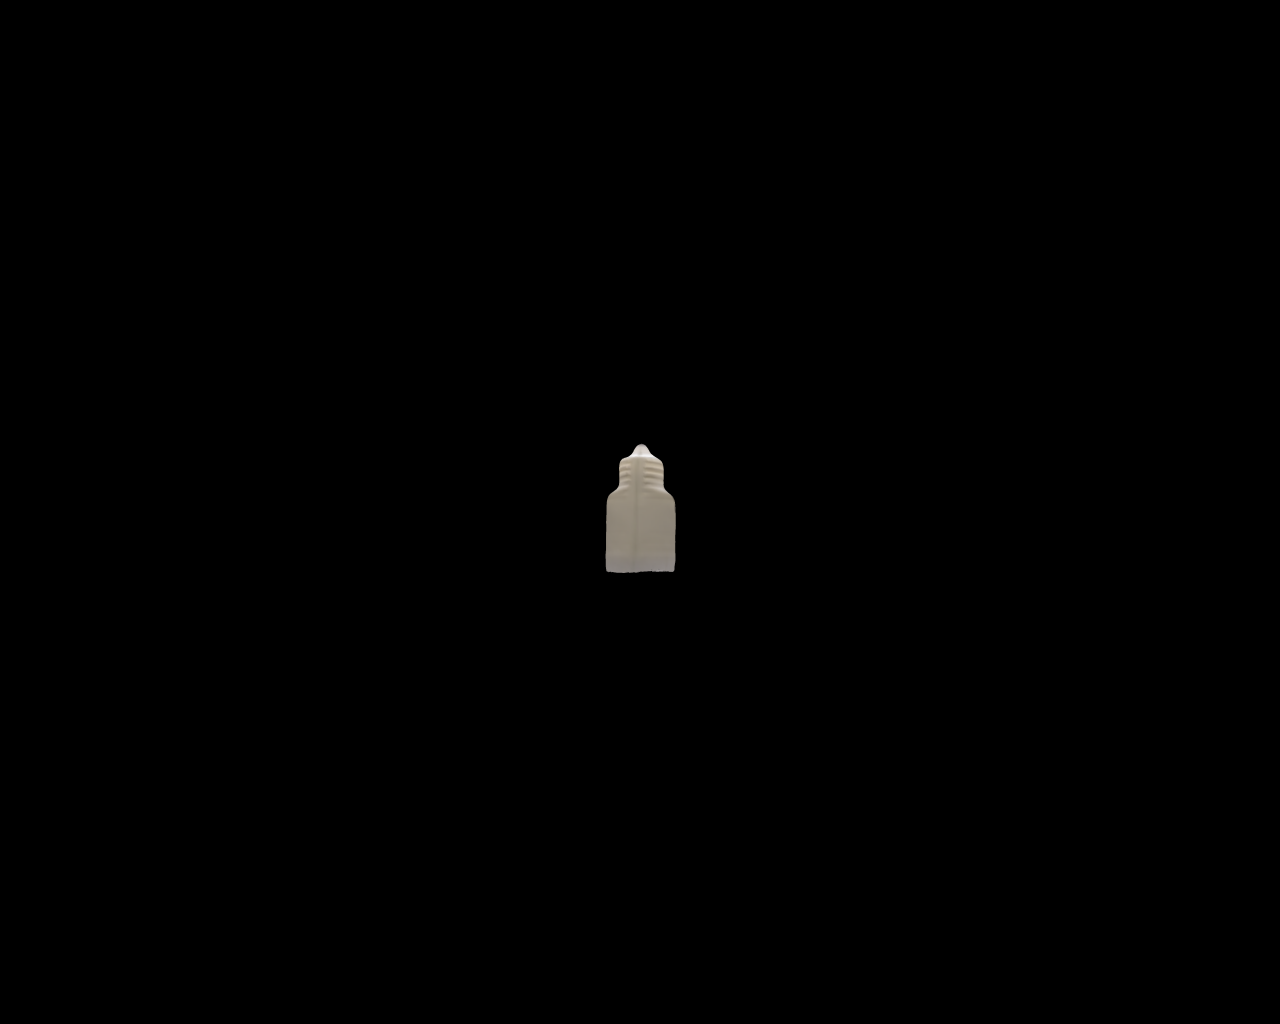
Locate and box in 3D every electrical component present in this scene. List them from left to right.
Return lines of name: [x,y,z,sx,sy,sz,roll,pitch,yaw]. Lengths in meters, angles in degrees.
electrical component: [0.001,-0.003,0.650,0.043,0.081,0.043,0,-4,0]
